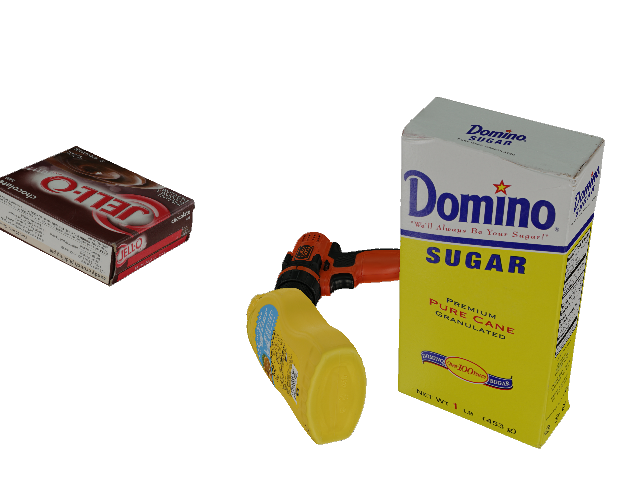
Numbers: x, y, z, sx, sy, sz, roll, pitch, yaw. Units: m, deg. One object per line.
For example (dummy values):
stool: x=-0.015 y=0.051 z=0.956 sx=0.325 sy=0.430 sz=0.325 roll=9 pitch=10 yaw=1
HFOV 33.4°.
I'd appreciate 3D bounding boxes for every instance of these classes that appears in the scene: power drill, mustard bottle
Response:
power drill: x=0.044 y=0.045 z=1.193 sx=0.188 sy=0.057 sz=0.184 roll=1 pitch=29 yaw=11
mustard bottle: x=-0.024 y=0.098 z=0.980 sx=0.058 sy=0.096 sz=0.192 roll=-9 pitch=26 yaw=-22

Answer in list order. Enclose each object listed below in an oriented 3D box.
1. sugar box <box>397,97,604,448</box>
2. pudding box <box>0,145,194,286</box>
sugar box: x=0.089 y=0.020 z=0.560 sx=0.093 sy=0.176 sz=0.048 roll=18 pitch=42 yaw=28
pudding box: x=-0.159 y=-0.020 z=0.742 sx=0.114 sy=0.039 sz=0.089 roll=22 pitch=30 yaw=22
